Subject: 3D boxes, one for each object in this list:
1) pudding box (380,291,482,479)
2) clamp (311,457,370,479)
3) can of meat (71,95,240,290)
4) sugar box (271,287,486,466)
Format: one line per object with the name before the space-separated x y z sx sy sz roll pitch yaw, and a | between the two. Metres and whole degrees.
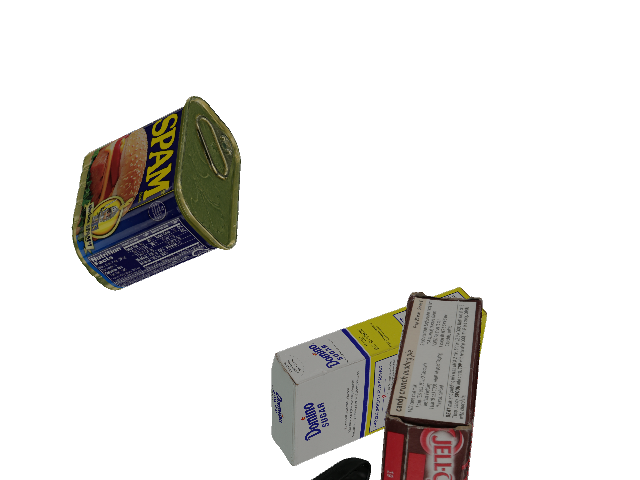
pudding box | 0.048 0.087 0.471 0.039 0.090 0.113 7 25 6
clamp | -0.051 0.194 0.635 0.210 0.036 0.164 -4 28 1
can of meat | -0.100 -0.027 0.647 0.084 0.102 0.057 -22 -47 21
sugar box | 0.046 0.107 0.853 0.176 0.093 0.048 -15 40 -23
